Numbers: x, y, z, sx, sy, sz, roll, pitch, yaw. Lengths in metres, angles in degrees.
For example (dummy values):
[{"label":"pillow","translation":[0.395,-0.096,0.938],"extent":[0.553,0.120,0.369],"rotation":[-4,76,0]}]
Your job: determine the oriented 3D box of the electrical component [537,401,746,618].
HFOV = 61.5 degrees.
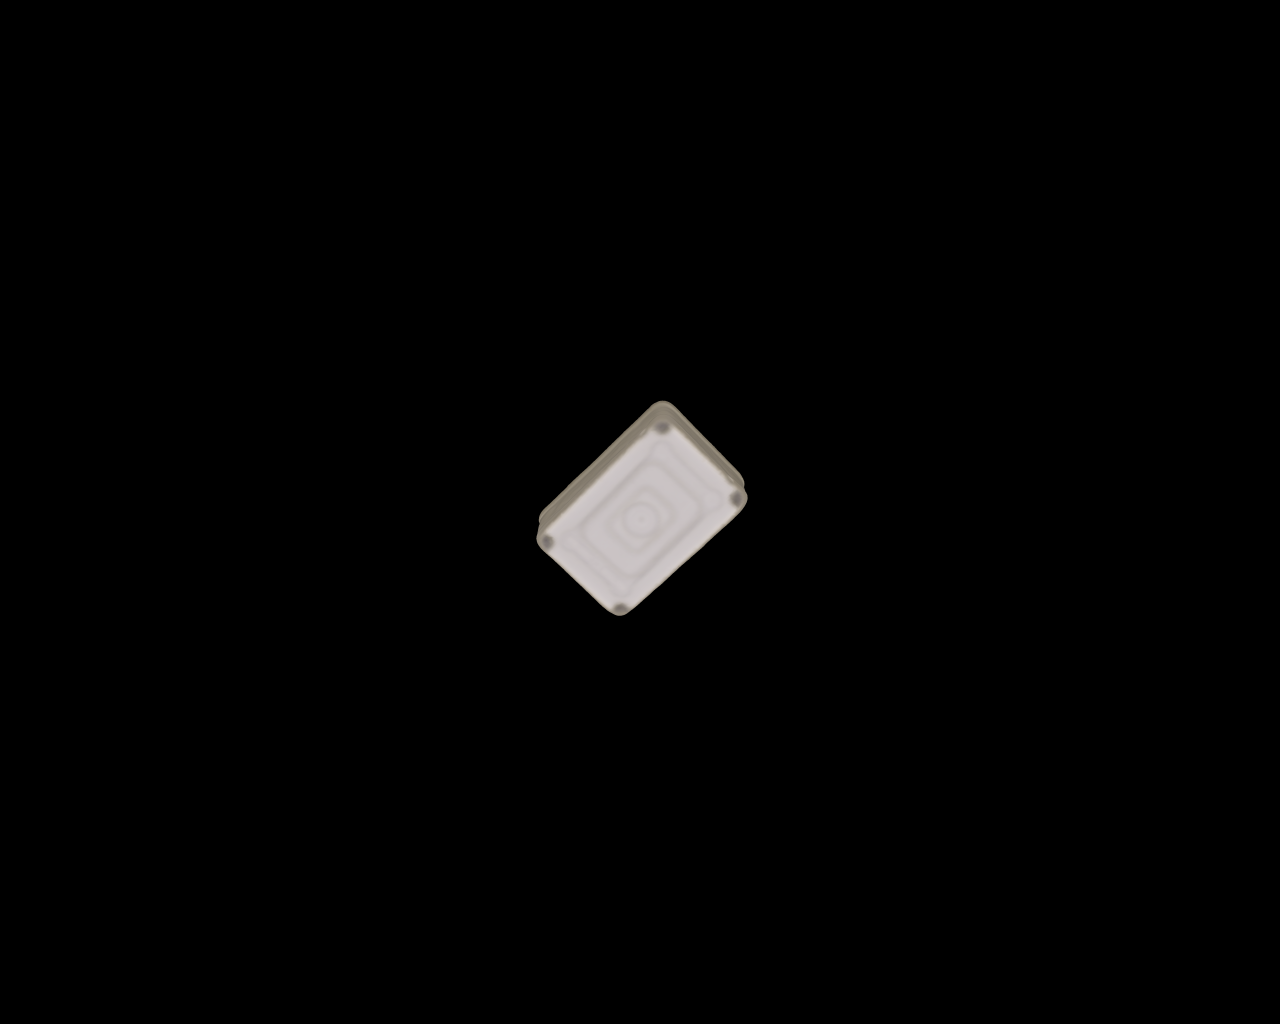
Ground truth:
[{"label":"electrical component","translation":[0.001,-0.003,0.650],"extent":[0.113,0.078,0.057],"rotation":[-43,12,11]}]
